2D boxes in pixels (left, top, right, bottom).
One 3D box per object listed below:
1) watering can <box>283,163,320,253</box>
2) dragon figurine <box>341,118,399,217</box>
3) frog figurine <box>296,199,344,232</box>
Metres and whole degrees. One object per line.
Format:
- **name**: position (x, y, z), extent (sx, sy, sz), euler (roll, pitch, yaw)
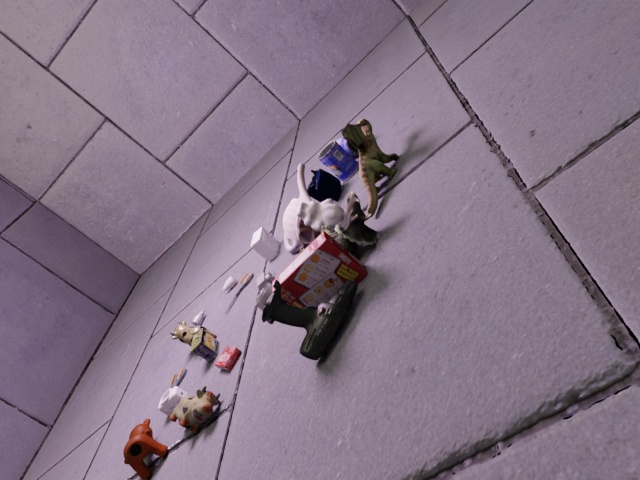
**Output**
- **watering can**: position (-0.066, -0.116, 1.923), extent (0.225, 0.104, 0.347), euler (13, 93, 61)
- **dragon figurine**: position (0.143, -0.276, 1.718), extent (0.120, 0.240, 0.420), euler (-30, 24, 32)
- **frog figurine**: position (0.005, -0.089, 1.762), extent (0.121, 0.158, 0.140), euler (-22, 33, 51)
